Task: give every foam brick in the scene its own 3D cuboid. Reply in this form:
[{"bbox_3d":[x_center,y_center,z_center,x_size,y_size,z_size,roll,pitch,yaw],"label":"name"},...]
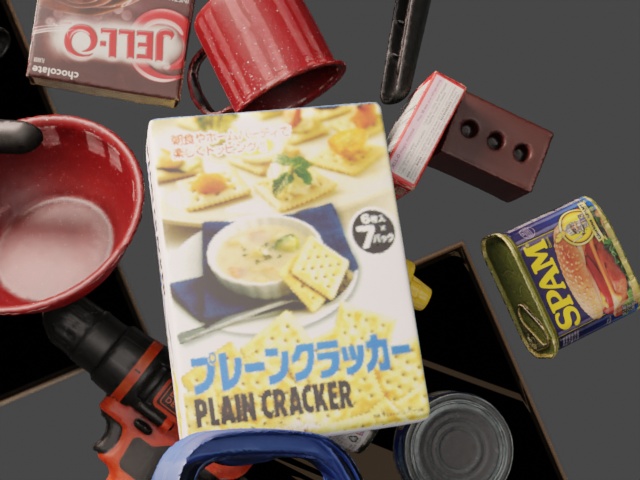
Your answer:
[{"bbox_3d":[0.127,-0.070,0.814,0.078,0.051,0.053,24,80,-5],"label":"foam brick"}]

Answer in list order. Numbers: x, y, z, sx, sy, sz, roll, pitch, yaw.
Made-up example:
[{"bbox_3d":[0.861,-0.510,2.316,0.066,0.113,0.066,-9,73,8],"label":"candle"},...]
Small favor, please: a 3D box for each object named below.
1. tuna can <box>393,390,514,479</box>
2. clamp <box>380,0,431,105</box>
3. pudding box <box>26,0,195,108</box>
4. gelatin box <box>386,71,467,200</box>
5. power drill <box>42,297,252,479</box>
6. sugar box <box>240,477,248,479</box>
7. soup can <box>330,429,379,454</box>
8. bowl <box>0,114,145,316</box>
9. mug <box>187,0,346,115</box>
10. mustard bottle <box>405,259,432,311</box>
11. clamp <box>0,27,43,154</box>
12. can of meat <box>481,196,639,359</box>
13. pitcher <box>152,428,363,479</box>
[{"bbox_3d":[0.099,0.155,0.792,0.086,0.034,0.086,1,83,-8],"label":"tuna can"},{"bbox_3d":[0.063,-0.231,0.813,0.164,0.036,0.210,46,70,-23],"label":"clamp"},{"bbox_3d":[-0.153,-0.151,0.789,0.113,0.039,0.090,8,83,-7],"label":"pudding box"},{"bbox_3d":[0.069,-0.074,0.795,0.030,0.073,0.089,29,80,-5],"label":"gelatin box"},{"bbox_3d":[-0.158,0.154,0.742,0.184,0.057,0.187,37,80,-2],"label":"power drill"},{"bbox_3d":[-0.096,0.241,0.723,0.176,0.093,0.048,-42,91,-11],"label":"sugar box"},{"bbox_3d":[-0.004,0.102,0.766,0.102,0.068,0.068,26,80,-5],"label":"soup can"},{"bbox_3d":[-0.193,-0.008,0.739,0.162,0.055,0.162,-4,58,7],"label":"bowl"},{"bbox_3d":[-0.049,-0.135,0.785,0.117,0.093,0.081,-30,82,25],"label":"mug"},{"bbox_3d":[-0.005,0.001,0.782,0.191,0.058,0.096,27,75,-4],"label":"mustard bottle"},{"bbox_3d":[-0.283,-0.091,0.753,0.171,0.039,0.120,-13,49,-4],"label":"clamp"},{"bbox_3d":[0.184,0.027,0.809,0.083,0.057,0.102,-24,88,-13],"label":"can of meat"},{"bbox_3d":[-0.007,0.204,0.633,0.242,0.149,0.145,4,37,-43],"label":"pitcher"}]
